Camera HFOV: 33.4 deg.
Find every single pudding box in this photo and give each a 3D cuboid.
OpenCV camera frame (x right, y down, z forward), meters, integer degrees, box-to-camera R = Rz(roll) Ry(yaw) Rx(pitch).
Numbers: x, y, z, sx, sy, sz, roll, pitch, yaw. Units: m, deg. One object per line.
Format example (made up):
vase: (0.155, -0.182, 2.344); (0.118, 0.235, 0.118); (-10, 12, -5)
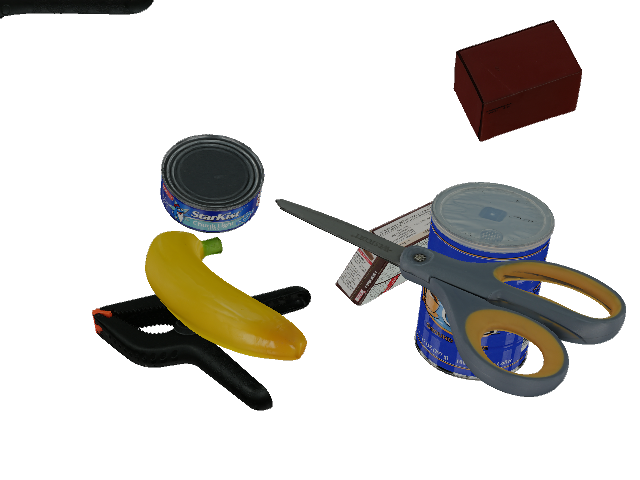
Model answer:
pudding box: (0.079, 0.012, 1.108); (0.113, 0.039, 0.090); (-27, -24, -43)

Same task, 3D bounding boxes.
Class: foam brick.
foam brick: (0.144, -0.117, 0.781); (0.078, 0.051, 0.053); (-18, -27, -4)

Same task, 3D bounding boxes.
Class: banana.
banana: (-0.072, 0.028, 0.683); (0.069, 0.037, 0.198); (-8, 23, -19)

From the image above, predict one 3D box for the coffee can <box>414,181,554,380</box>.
coffee can: (0.139, 0.035, 0.924); (0.103, 0.140, 0.103); (2, 33, -2)

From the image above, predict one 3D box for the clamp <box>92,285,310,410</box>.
clamp: (-0.121, 0.096, 1.027); (0.210, 0.036, 0.164); (2, 36, 6)

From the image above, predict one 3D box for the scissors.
scissors: (0.052, 0.027, 0.550); (0.202, 0.016, 0.096); (13, 42, 18)

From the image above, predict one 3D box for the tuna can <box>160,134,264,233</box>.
tuna can: (-0.092, -0.047, 0.897); (0.086, 0.086, 0.034); (0, -40, -11)

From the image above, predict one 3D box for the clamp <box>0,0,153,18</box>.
clamp: (-0.186, -0.146, 0.598); (0.171, 0.039, 0.120); (-7, 24, -16)
